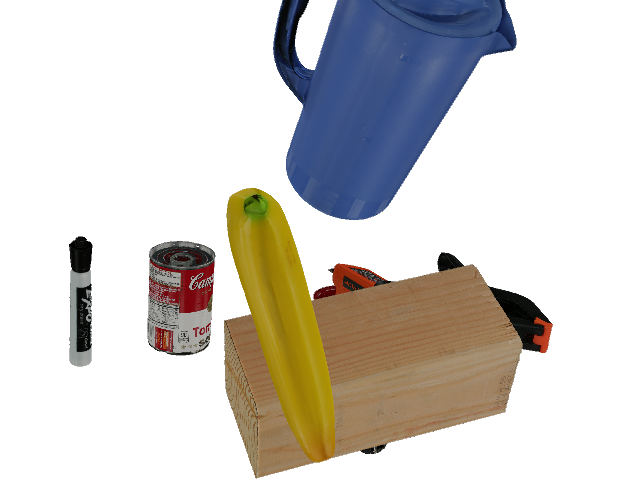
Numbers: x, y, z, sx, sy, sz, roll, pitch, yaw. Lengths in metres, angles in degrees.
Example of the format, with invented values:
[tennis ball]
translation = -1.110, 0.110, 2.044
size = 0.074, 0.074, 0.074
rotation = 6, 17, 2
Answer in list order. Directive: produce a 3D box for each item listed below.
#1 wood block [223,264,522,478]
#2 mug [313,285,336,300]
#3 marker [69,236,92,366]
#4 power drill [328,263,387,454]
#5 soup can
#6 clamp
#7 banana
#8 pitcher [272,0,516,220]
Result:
[wood block]
translation = 0.037, 0.097, 0.820
size = 0.205, 0.090, 0.091
rotation = -11, 45, -15
[mug]
translation = 0.043, 0.121, 1.501
size = 0.117, 0.081, 0.093
rotation = 17, 23, 29
[marker]
translation = -0.204, 0.052, 0.905
size = 0.020, 0.121, 0.020
rotation = 5, 27, -3
[power drill]
translation = 0.039, 0.135, 1.251
size = 0.057, 0.188, 0.185
rotation = 13, 13, -42
[soup can]
translation = -0.146, 0.060, 1.114
size = 0.068, 0.102, 0.068
rotation = 5, 22, -2
[clamp]
translation = 0.149, 0.057, 1.024
size = 0.172, 0.039, 0.120
rotation = 22, 36, 27
[banana]
translation = -0.025, 0.042, 0.629
size = 0.037, 0.198, 0.069
rotation = -11, 34, 7
[pitcher]
translation = 0.042, -0.136, 0.920
size = 0.144, 0.149, 0.243
rotation = -12, -33, -31
